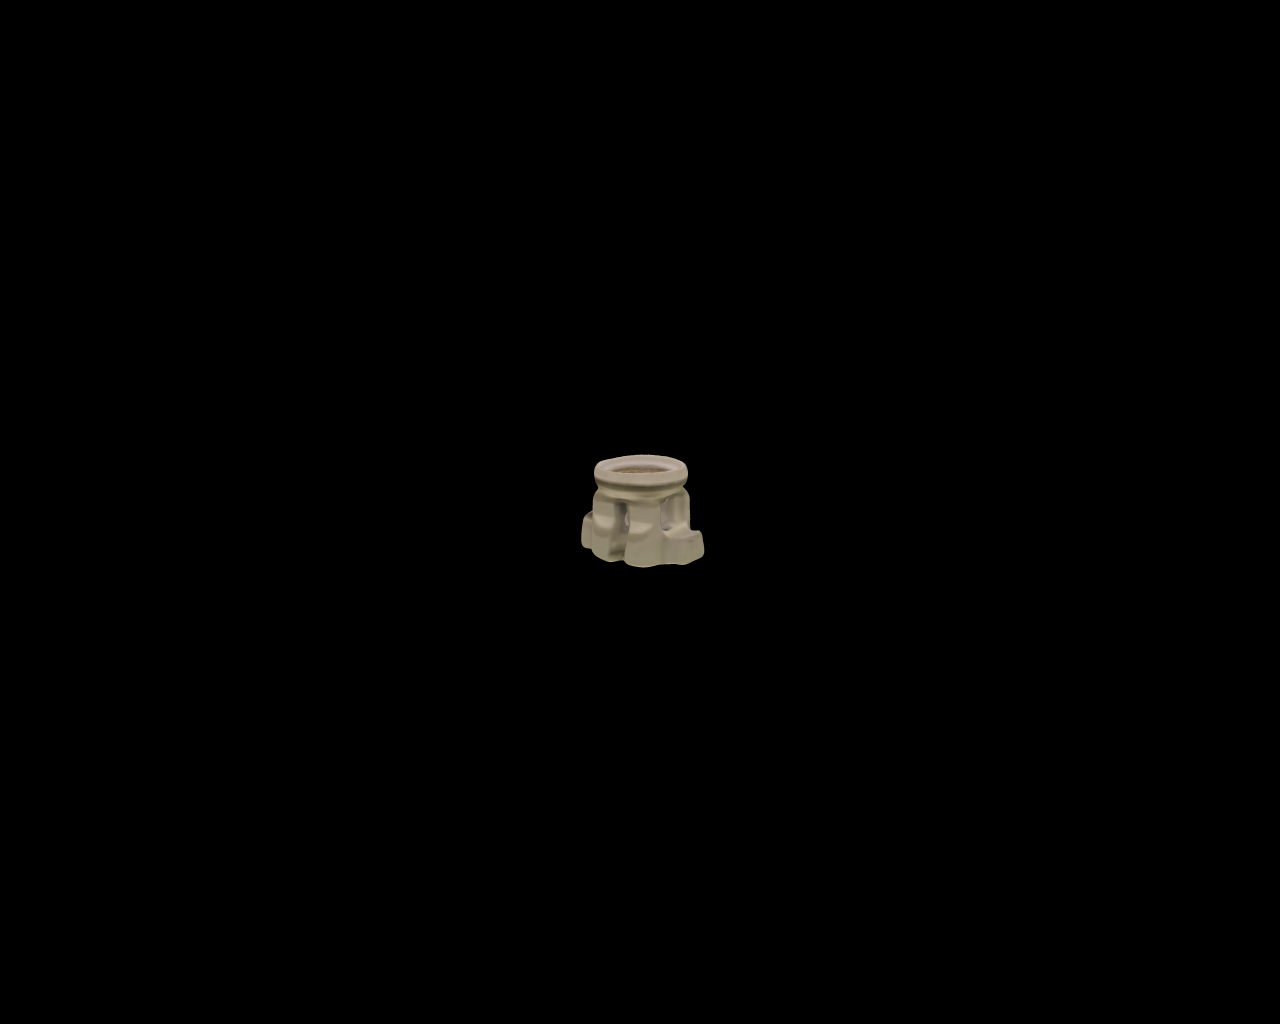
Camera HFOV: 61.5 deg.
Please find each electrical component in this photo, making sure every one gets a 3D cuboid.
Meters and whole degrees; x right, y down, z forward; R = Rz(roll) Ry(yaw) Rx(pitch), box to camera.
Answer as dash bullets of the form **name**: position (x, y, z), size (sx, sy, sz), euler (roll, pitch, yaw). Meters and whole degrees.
- **electrical component**: position (0.001, -0.003, 0.650), size (0.078, 0.057, 0.058), euler (10, 18, 33)
